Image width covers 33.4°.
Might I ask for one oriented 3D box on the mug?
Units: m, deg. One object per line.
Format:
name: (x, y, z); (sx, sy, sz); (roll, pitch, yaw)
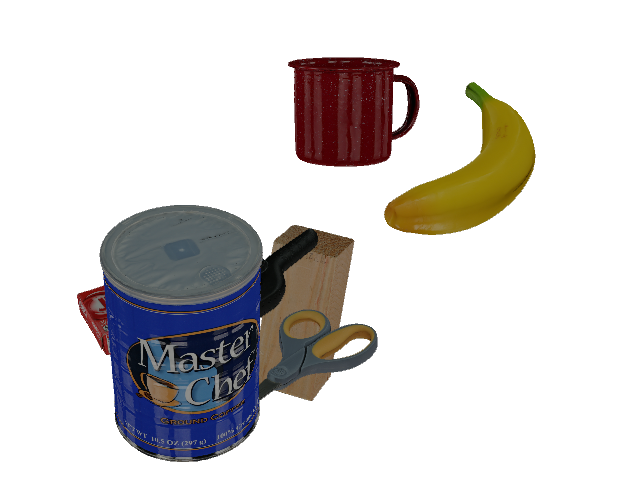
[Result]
mug: (0.030, -0.110, 0.898); (0.117, 0.081, 0.093); (-7, 17, -26)

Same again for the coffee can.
coffee can: (-0.091, 0.062, 0.714); (0.103, 0.140, 0.103); (2, 35, -1)

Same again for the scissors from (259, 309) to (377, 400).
scissors: (-0.041, 0.105, 0.911); (0.201, 0.016, 0.096); (-19, 35, -33)

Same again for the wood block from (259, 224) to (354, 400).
wood block: (-0.024, 0.095, 1.434); (0.090, 0.206, 0.090); (14, 20, 13)

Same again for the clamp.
clamp: (-0.065, 0.035, 1.233); (0.120, 0.039, 0.171); (-5, 41, 7)

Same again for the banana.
banana: (0.103, -0.047, 0.712); (0.070, 0.037, 0.197); (18, 35, 14)

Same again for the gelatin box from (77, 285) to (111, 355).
gelatin box: (-0.182, 0.067, 1.035); (0.089, 0.030, 0.073); (-18, 38, -23)
